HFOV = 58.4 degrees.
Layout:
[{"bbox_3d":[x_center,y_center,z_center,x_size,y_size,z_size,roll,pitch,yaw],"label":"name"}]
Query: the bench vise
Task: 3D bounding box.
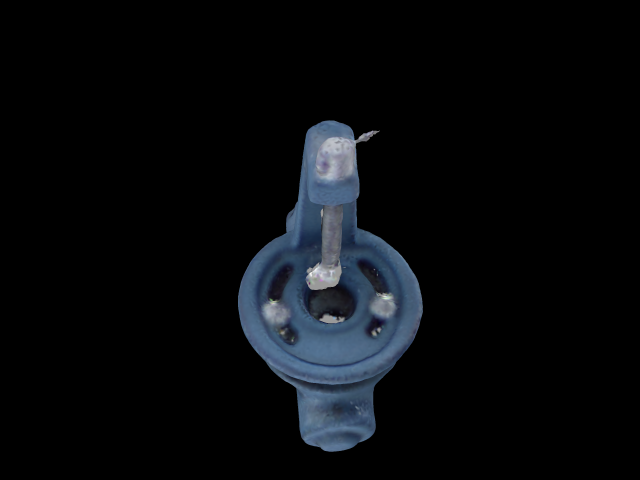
[{"bbox_3d":[-0.007,0.004,0.396,0.122,0.220,0.206,-14,39,-18],"label":"bench vise"}]
